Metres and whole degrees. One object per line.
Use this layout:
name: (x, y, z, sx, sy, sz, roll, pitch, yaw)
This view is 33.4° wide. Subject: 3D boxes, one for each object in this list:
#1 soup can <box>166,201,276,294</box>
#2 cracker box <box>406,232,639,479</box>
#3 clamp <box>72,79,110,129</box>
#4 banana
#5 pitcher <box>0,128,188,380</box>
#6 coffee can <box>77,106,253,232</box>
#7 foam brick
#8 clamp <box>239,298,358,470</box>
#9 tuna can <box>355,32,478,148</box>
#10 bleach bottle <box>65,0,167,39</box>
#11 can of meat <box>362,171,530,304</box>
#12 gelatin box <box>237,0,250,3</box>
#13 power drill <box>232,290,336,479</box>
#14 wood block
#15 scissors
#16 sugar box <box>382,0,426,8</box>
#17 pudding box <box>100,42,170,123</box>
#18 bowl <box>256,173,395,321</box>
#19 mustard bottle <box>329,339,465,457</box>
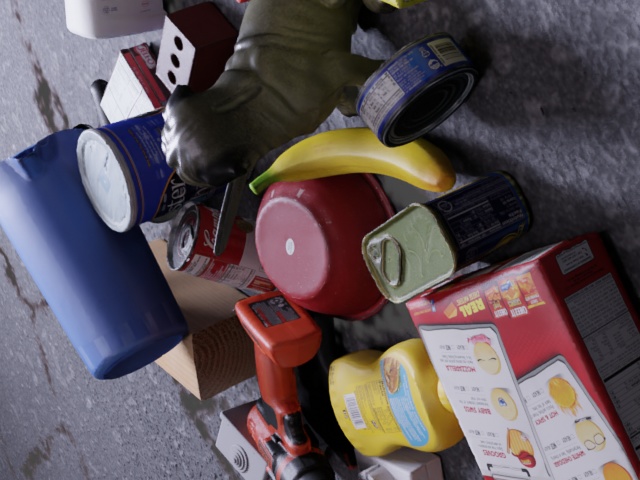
soup can: (-0.087, 0.009, 1.026, 0.069, 0.102, 0.068, -39, 42, 48)
cracker box: (0.169, 0.114, 0.758, 0.164, 0.072, 0.214, -27, 88, 59)
clamp: (-0.236, -0.103, 1.255, 0.171, 0.039, 0.120, 52, 151, 16)
banana: (0.034, -0.061, 0.850, 0.198, 0.069, 0.037, -1, 144, 41)
pitcher: (-0.236, 0.019, 1.108, 0.145, 0.148, 0.243, -40, 75, 36)
coffee can: (-0.151, -0.078, 1.044, 0.103, 0.140, 0.103, 35, 137, 41)
foam brick: (-0.117, -0.176, 1.014, 0.053, 0.051, 0.078, 50, 145, 24)
clamp: (-0.009, 0.127, 1.063, 0.165, 0.036, 0.210, -20, 91, 56)
tuna can: (0.069, -0.104, 0.751, 0.034, 0.086, 0.086, 54, 147, 17)
bleach bottle: (-0.199, -0.324, 1.016, 0.068, 0.102, 0.251, 25, 123, 40)
can of meat: (0.093, -0.003, 0.781, 0.057, 0.083, 0.102, 62, 148, 6)
gelatin box: (-0.072, -0.260, 0.913, 0.089, 0.030, 0.073, 53, 145, 20)
power drill: (-0.027, 0.155, 0.989, 0.185, 0.057, 0.188, -137, 39, -55)
wood block: (-0.159, 0.085, 1.212, 0.206, 0.090, 0.090, 29, 133, 45)
scissors: (-0.046, -0.082, 0.882, 0.016, 0.096, 0.202, -1, 82, 40)
sugar box: (0.030, -0.212, 0.733, 0.176, 0.093, 0.048, 33, 136, 43)
pudding box: (-0.195, -0.146, 1.166, 0.090, 0.039, 0.114, 60, 146, 12)
bowl: (-0.006, 0.001, 0.934, 0.162, 0.055, 0.162, 19, 117, 41)
mustard bottle: (0.081, 0.134, 0.914, 0.192, 0.058, 0.096, -23, 85, 59)
